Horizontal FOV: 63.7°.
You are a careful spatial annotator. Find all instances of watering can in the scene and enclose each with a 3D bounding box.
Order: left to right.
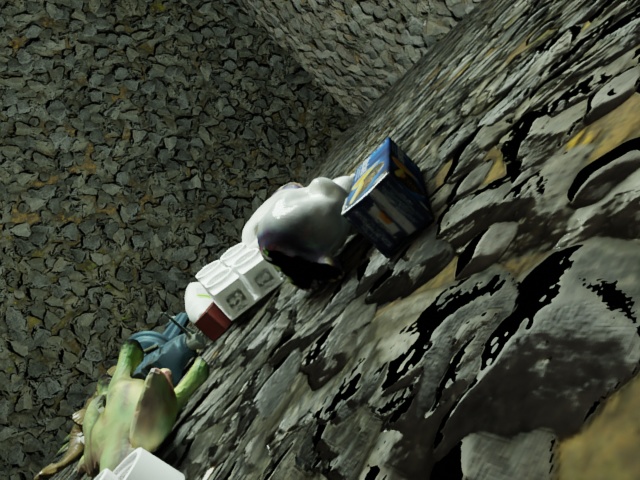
[{"bbox_3d":[-0.136,-0.014,1.250,0.342,0.103,0.229,-41,10,39],"label":"watering can"}]

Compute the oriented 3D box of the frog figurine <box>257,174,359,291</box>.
[{"bbox_3d":[0.002,-0.031,0.611,0.134,0.123,0.163,107,-173,-61],"label":"frog figurine"}]

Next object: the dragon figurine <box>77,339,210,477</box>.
[{"bbox_3d":[-0.259,0.269,0.622,0.404,0.121,0.248,-53,13,26],"label":"dragon figurine"}]
